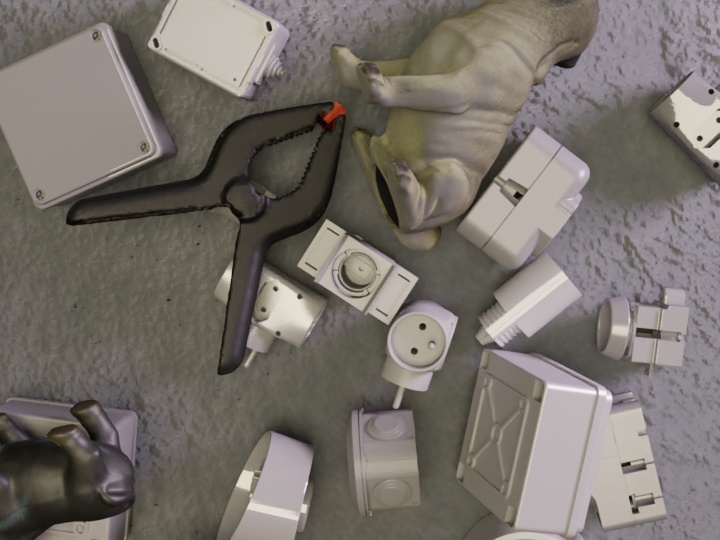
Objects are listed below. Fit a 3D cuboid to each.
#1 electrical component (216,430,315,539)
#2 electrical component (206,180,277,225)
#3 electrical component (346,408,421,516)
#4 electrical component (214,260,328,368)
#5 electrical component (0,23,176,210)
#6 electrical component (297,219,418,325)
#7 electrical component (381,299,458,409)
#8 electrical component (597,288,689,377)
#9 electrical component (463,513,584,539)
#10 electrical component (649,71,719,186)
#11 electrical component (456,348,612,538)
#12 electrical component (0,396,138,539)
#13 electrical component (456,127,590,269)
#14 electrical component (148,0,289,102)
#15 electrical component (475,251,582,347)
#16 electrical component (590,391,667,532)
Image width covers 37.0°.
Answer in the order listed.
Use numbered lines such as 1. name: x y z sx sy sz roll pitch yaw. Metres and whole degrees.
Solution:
1. electrical component: -0.070 0.172 0.813 0.064 0.099 0.099 13 96 -1
2. electrical component: -0.092 -0.054 0.824 0.046 0.040 0.040 30 97 -2
3. electrical component: 0.018 0.143 0.809 0.051 0.080 0.080 -5 94 1
4. electrical component: -0.077 0.037 0.827 0.077 0.043 0.079 31 98 3
5. electrical component: -0.213 -0.116 0.823 0.109 0.056 0.108 -23 92 8
6. electrical component: 0.000 0.000 0.805 0.081 0.064 0.042 34 99 3
7. electrical component: 0.040 0.065 0.800 0.044 0.077 0.079 19 97 4
8. electrical component: 0.208 0.045 0.796 0.055 0.048 0.066 6 96 -2
9. electrical component: 0.126 0.240 0.814 0.108 0.060 0.108 1 95 6
10. electrical component: 0.265 -0.114 0.776 0.079 0.043 0.077 -44 89 7
11. electrical component: 0.122 0.121 0.776 0.056 0.109 0.108 9 96 -19
12. electrical component: -0.238 0.162 0.850 0.109 0.056 0.108 6 96 6
13. electrical component: 0.123 -0.050 0.792 0.059 0.054 0.095 38 98 2
14. electrical component: -0.097 -0.168 0.803 0.096 0.061 0.061 29 97 3
15. electrical component: 0.121 0.028 0.804 0.081 0.043 0.043 -40 90 8
16. electrical component: 0.188 0.143 0.803 0.056 0.050 0.089 -14 93 7
